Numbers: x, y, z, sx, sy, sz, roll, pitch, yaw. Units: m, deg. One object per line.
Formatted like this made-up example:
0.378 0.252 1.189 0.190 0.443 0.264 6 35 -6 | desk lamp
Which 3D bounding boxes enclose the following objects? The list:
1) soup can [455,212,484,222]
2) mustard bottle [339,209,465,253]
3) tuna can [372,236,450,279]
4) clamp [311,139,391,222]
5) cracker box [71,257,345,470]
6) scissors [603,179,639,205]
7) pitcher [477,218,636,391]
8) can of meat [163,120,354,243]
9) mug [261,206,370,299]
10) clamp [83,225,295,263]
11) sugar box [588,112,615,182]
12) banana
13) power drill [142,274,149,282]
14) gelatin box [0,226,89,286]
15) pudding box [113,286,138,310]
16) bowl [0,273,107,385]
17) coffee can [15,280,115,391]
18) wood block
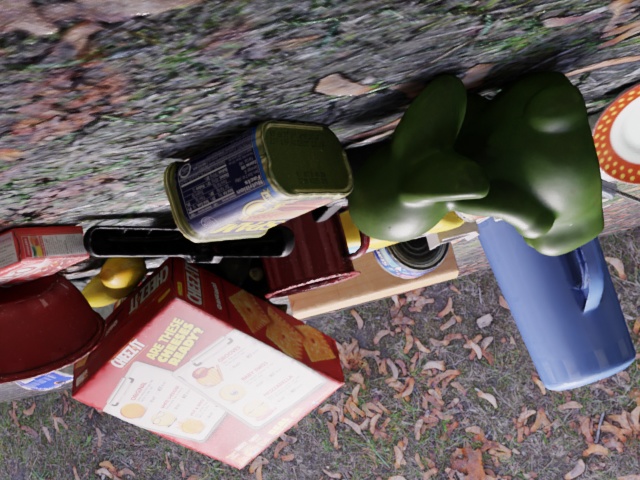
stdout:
0.162 -0.062 0.906 0.102 0.068 0.068 -20 171 35 | soup can
0.051 -0.014 1.091 0.192 0.058 0.096 -19 176 32 | mustard bottle
0.100 -0.002 1.184 0.086 0.086 0.034 -11 171 -25 | tuna can
0.016 -0.044 0.862 0.172 0.039 0.120 -15 175 34 | clamp
-0.109 0.124 1.050 0.213 0.072 0.164 31 119 -32 | cracker box
0.256 -0.053 1.025 0.201 0.016 0.096 19 179 -28 | scissors
0.263 0.038 1.188 0.145 0.243 0.149 -23 175 29 | pitcher
-0.038 -0.040 0.714 0.084 0.057 0.101 -22 171 32 | can of meat
-0.007 0.001 0.999 0.117 0.081 0.093 -19 172 32 | mug
-0.091 0.002 0.914 0.164 0.036 0.210 1 180 8 | clamp
0.295 -0.095 1.023 0.093 0.048 0.176 -17 169 14 | sugar box
-0.198 0.040 1.029 0.069 0.037 0.198 -45 -175 -26 | banana
-0.147 0.059 1.283 0.187 0.057 0.185 -14 170 -25 | power drill
-0.239 0.015 0.837 0.089 0.030 0.073 -19 172 31 | gelatin box
-0.148 0.079 1.107 0.113 0.039 0.090 21 165 -25 | pudding box
-0.265 0.063 0.906 0.162 0.055 0.162 -3 -159 1 | bowl
-0.289 0.108 1.178 0.102 0.103 0.141 -10 172 -32 | coffee can
0.059 0.028 1.317 0.206 0.091 0.090 -15 173 4 | wood block
